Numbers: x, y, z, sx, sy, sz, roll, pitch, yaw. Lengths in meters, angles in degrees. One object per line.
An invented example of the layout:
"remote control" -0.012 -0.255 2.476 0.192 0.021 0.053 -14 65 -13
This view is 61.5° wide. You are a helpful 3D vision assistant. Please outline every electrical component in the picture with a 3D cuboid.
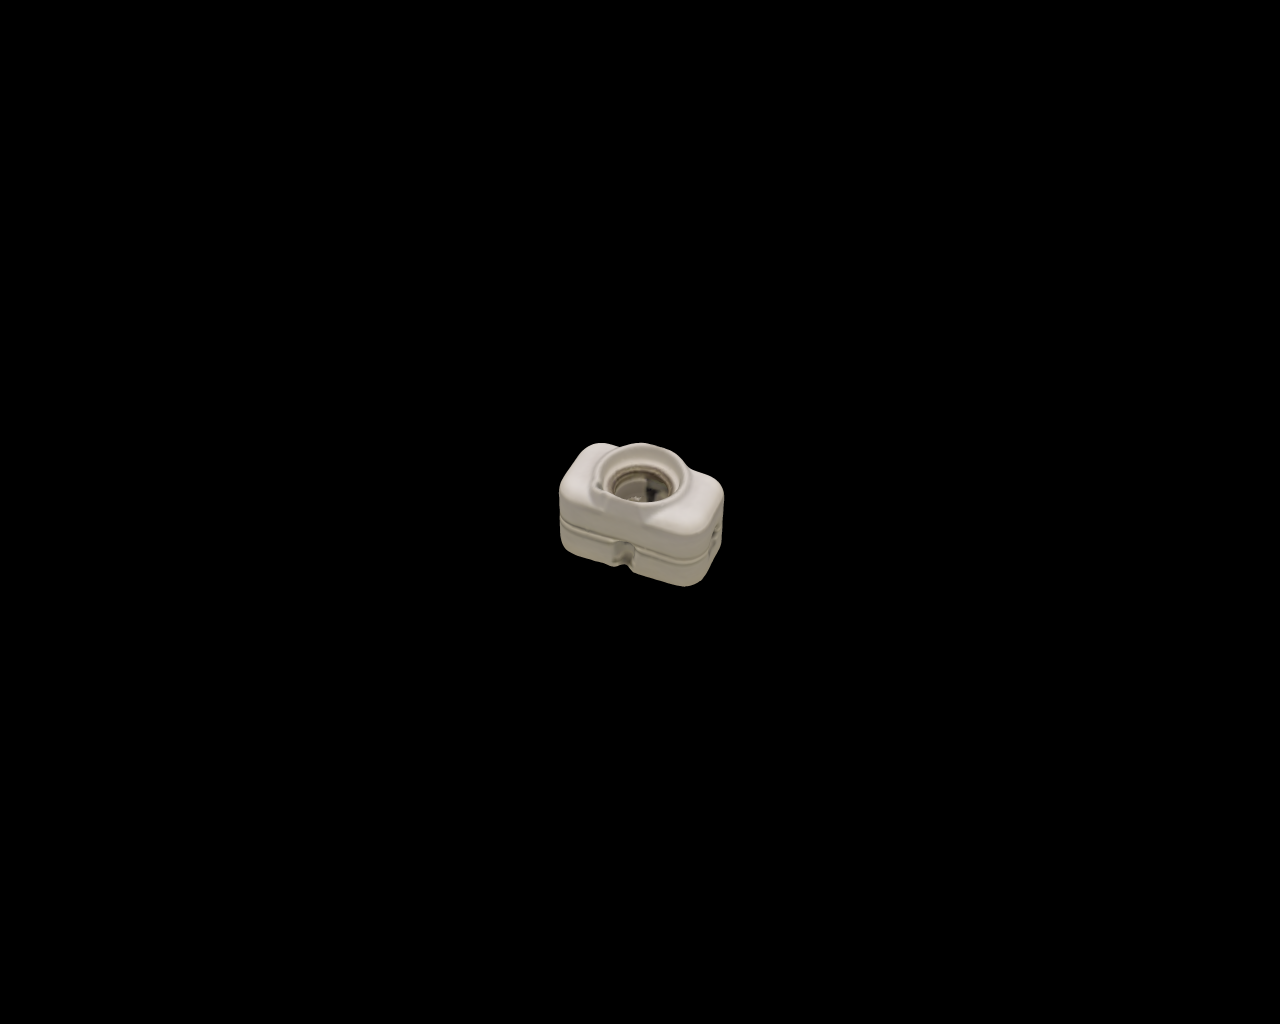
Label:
"electrical component" 0.001 -0.003 0.650 0.095 0.059 0.054 17 48 16
